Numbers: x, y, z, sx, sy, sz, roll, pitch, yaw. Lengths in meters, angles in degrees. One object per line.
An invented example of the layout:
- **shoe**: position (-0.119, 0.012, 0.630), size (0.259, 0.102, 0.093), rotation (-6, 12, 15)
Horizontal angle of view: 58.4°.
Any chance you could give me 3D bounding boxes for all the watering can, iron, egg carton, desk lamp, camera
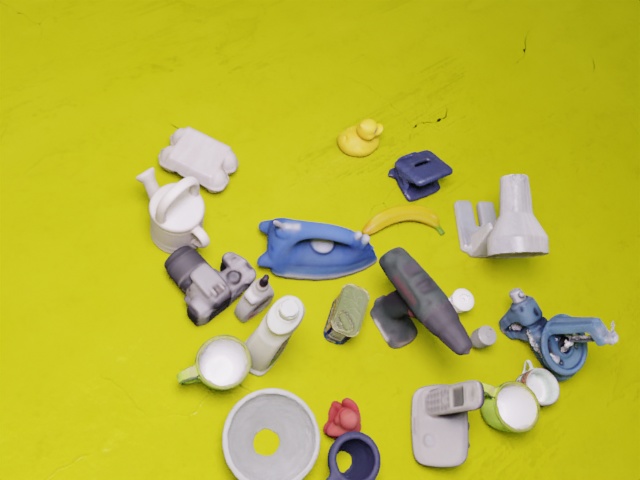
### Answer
- **watering can**: position (-0.269, -0.058, 1.053), size (0.173, 0.194, 0.101), rotation (25, 63, -3)
- **iron**: position (0.010, 0.004, 1.131), size (0.259, 0.141, 0.118), rotation (5, 66, -13)
- **egg carton**: position (-0.247, -0.164, 1.176), size (0.150, 0.069, 0.107), rotation (25, 63, -3)
- **desk lamp**: position (0.380, -0.033, 1.207), size (0.118, 0.213, 0.203), rotation (1, 67, -14)
- **camera**: position (-0.211, 0.064, 1.068), size (0.137, 0.100, 0.143), rotation (46, 64, 8)

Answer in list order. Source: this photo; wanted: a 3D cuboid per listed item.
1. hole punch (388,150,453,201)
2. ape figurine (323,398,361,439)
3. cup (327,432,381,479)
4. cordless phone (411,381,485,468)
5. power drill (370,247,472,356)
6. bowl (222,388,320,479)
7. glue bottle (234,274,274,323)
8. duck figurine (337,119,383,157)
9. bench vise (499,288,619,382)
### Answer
- **hole punch**: position (0.225, -0.156, 1.288), size (0.109, 0.091, 0.101), rotation (-23, 74, -23)
- **ape figurine**: position (0.045, 0.324, 1.028), size (0.078, 0.092, 0.076), rotation (-29, 77, -24)
- **cup**: position (0.040, 0.393, 0.994), size (0.118, 0.095, 0.091), rotation (-37, 80, -26)
- **cordless phone**: position (0.236, 0.327, 1.026), size (0.094, 0.185, 0.147), rotation (6, 65, -12)
- **power drill**: position (0.177, 0.134, 1.082), size (0.076, 0.208, 0.229), rotation (-26, 76, -23)
- **bowl**: position (-0.088, 0.346, 0.991), size (0.168, 0.074, 0.167), rotation (6, 66, -13)
- **glue bottle**: position (-0.112, 0.098, 1.039), size (0.078, 0.173, 0.037), rotation (-40, 81, -26)
- **duck figurine**: position (0.095, -0.239, 1.292), size (0.105, 0.086, 0.077), rotation (-11, 70, -19)
- **bench vise**: position (0.463, 0.182, 1.131), size (0.207, 0.219, 0.122), rotation (33, 63, 1)
